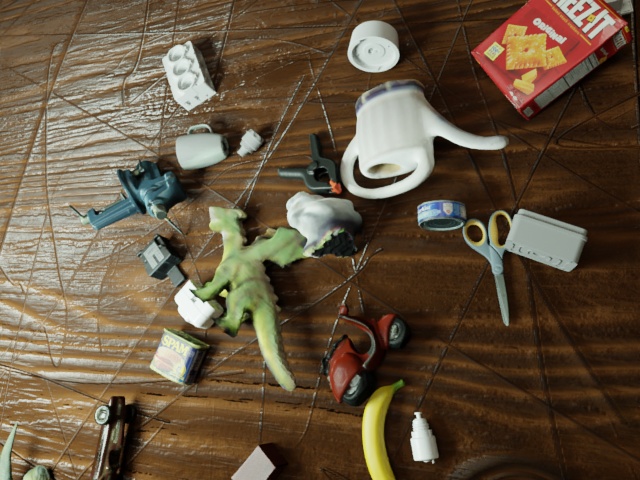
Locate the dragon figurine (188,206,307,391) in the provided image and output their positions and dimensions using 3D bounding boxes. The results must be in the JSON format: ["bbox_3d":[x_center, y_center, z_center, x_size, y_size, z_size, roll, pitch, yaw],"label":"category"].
[{"bbox_3d":[-0.110,0.072,1.019,0.244,0.120,0.415,-47,62,-7],"label":"dragon figurine"}]

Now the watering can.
[{"bbox_3d":[0.175,-0.203,0.972,0.345,0.103,0.228,-17,67,38],"label":"watering can"}]

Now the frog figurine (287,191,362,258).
[{"bbox_3d":[0.003,-0.051,1.006,0.138,0.120,0.163,-13,54,-17],"label":"frog figurine"}]
